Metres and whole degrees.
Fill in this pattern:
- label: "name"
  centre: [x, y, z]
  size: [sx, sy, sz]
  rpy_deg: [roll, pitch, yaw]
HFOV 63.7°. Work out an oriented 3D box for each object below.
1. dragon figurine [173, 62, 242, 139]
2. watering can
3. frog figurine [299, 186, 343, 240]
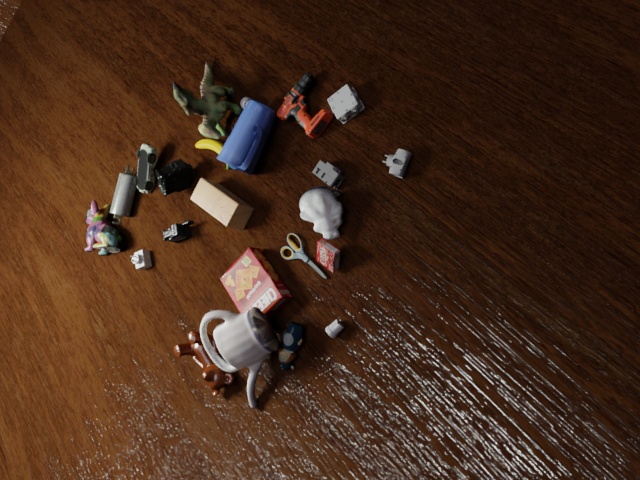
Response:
- label: "dragon figurine"
  centre: [-0.419, -0.511, 1.839]
  size: [0.121, 0.242, 0.416]
  rpy_deg: [-37, 67, 26]
- label: "watering can"
  centre: [-0.223, 0.350, 1.602]
  size: [0.223, 0.105, 0.345]
  rpy_deg: [-29, 101, 13]
- label: "frog figurine"
  centre: [0.005, -0.080, 1.583]
  size: [0.137, 0.120, 0.162]
  rpy_deg: [-6, 66, 9]
